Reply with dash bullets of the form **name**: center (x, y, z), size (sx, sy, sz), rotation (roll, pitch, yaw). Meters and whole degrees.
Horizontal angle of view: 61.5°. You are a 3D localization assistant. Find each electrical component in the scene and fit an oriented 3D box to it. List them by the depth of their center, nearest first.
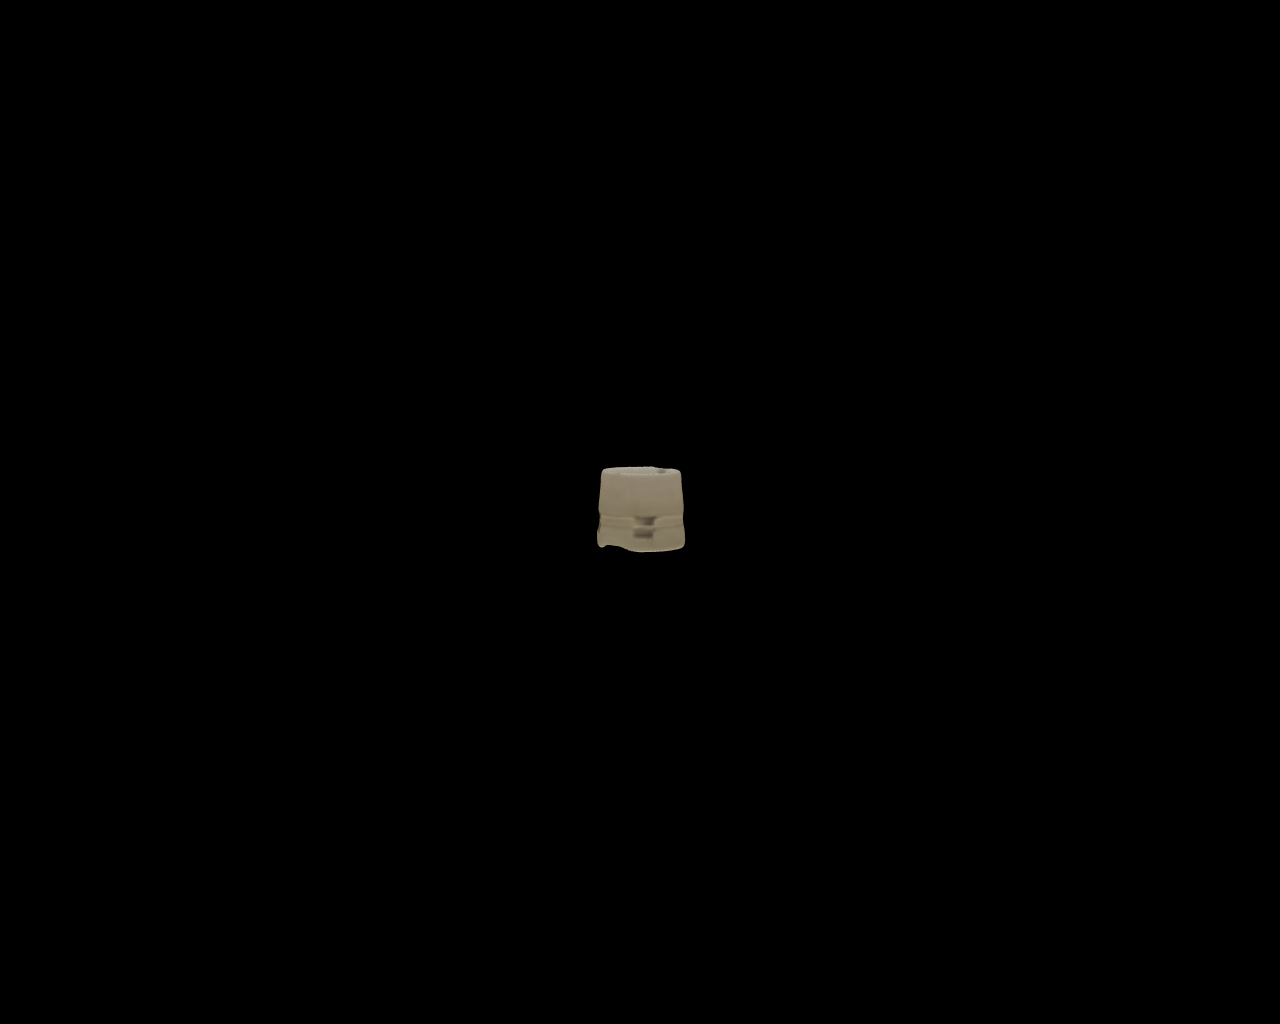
- **electrical component**: center (0.001, -0.003, 0.650), size (0.055, 0.047, 0.055), rotation (0, 8, 0)
